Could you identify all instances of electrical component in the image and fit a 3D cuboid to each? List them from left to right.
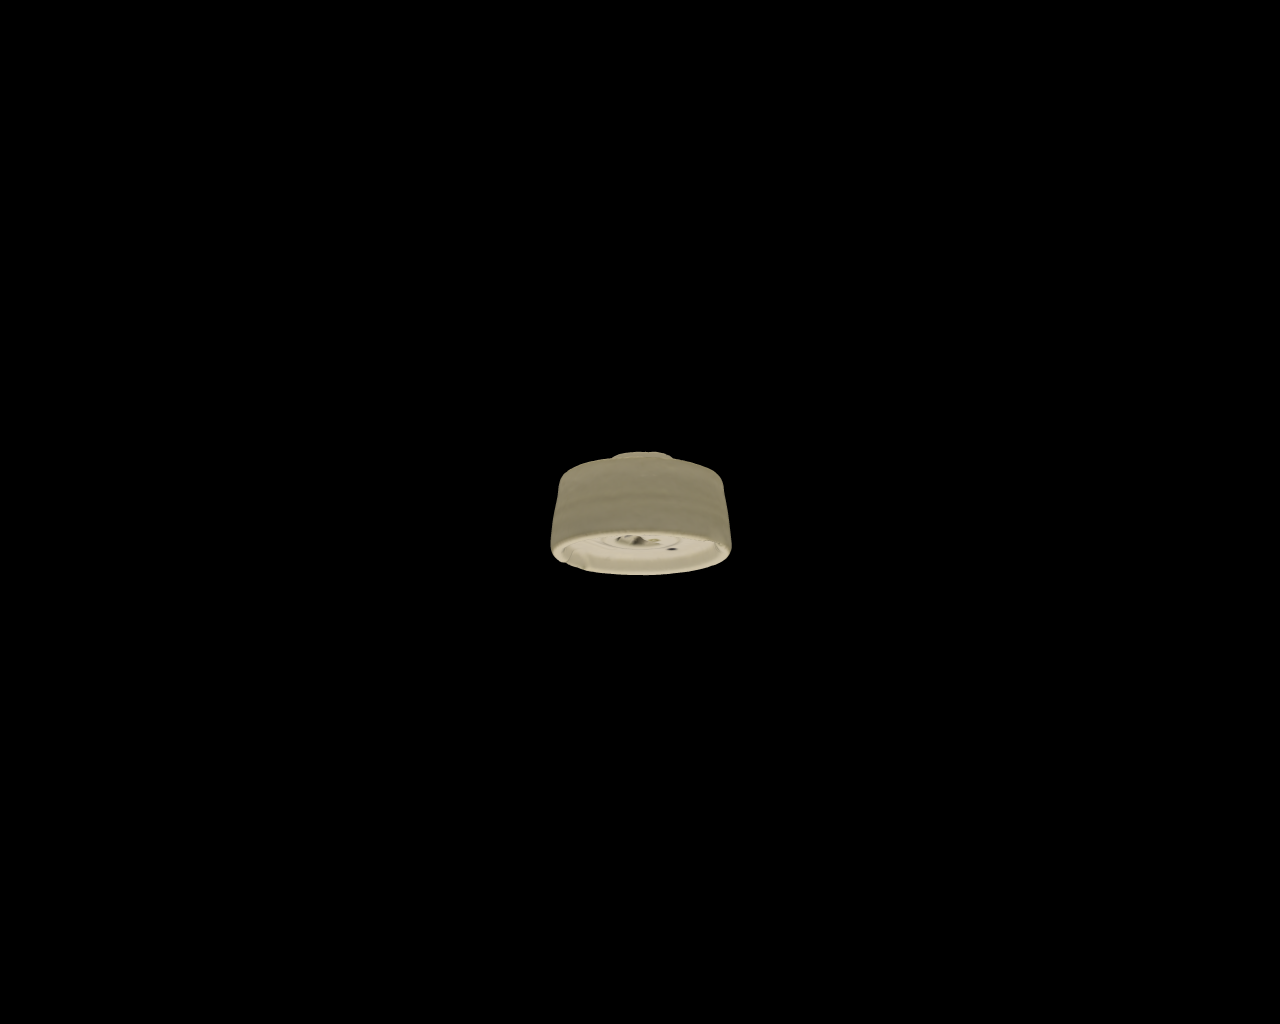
[{"bbox_3d":[0.001,-0.003,0.650,0.108,0.060,0.108,0,-16,0],"label":"electrical component"}]
